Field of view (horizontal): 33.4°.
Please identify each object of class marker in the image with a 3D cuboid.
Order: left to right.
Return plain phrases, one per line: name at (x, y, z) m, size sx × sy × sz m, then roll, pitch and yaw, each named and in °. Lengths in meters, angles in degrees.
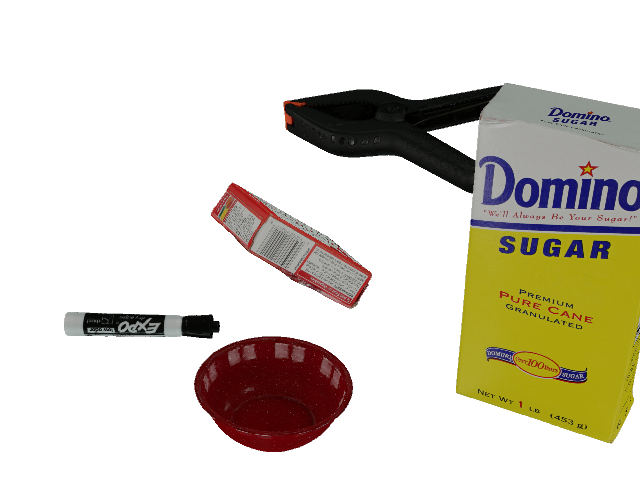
marker at (-0.139, 0.066, 0.837) m, size 0.121 × 0.020 × 0.020 m, roll 1°, pitch 0°, yaw 4°

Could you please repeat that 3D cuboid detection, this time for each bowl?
bowl at (-0.048, 0.167, 1.098) m, size 0.162 × 0.055 × 0.162 m, roll 2°, pitch 31°, yaw -1°

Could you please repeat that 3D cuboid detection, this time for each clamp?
clamp at (0.072, -0.104, 0.931) m, size 0.210 × 0.036 × 0.164 m, roll 12°, pitch 36°, yaw 23°

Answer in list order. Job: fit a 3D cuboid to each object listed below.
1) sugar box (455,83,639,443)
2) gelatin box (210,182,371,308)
sugar box at (0.123, 0.014, 0.547) m, size 0.093 × 0.176 × 0.048 m, roll 15°, pitch 38°, yaw 23°
gelatin box at (-0.019, 0.003, 0.687) m, size 0.089 × 0.030 × 0.073 m, roll 31°, pitch 4°, yaw -30°
